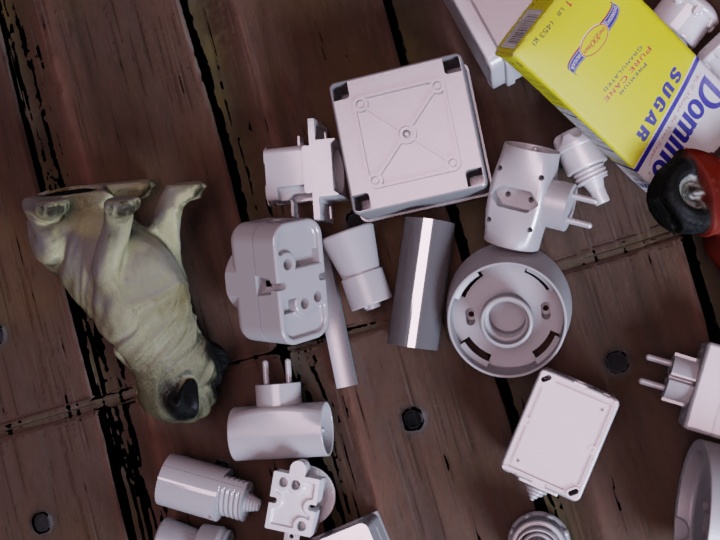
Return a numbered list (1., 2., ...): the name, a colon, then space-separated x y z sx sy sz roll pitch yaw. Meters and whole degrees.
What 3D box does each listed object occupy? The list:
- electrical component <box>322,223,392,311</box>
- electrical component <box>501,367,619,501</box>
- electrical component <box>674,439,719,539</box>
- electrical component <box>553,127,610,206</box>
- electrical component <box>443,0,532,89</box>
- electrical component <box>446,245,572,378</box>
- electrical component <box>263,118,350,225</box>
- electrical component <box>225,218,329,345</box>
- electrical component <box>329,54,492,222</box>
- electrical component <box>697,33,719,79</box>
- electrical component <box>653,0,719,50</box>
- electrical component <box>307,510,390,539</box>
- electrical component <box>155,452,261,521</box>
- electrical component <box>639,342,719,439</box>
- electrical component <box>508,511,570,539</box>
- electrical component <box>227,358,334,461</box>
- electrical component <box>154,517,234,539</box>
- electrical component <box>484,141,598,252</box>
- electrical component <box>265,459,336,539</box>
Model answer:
1. electrical component: 0.000 0.000 0.857 0.044 0.044 0.065 -20 88 9
2. electrical component: 0.148 0.127 0.809 0.062 0.061 0.096 23 91 11
3. electrical component: 0.265 0.178 0.763 0.060 0.108 0.108 8 88 5
4. electrical component: 0.175 -0.080 0.830 0.035 0.035 0.061 -23 85 9
5. electrical component: 0.102 -0.205 0.830 0.057 0.078 0.113 -28 82 5
6. electrical component: 0.114 0.032 0.833 0.099 0.064 0.099 2 101 10
7. electrical component: -0.044 -0.077 0.869 0.064 0.042 0.081 -5 85 12
8. electrical component: -0.066 0.008 0.850 0.059 0.054 0.095 3 102 41
9. electrical component: 0.041 -0.102 0.846 0.109 0.056 0.108 -12 84 10
10. electrical component: 0.287 -0.152 0.808 0.048 0.048 0.062 -44 86 6
11. electrical component: 0.238 -0.181 0.820 0.048 0.048 0.062 39 101 11
12. electrical component: -0.002 0.297 0.829 0.105 0.060 0.186 -25 82 9
13. electrical component: -0.119 0.179 0.867 0.081 0.043 0.043 13 89 11
14. electrical component: 0.248 0.084 0.799 0.077 0.047 0.065 16 90 12
15. electrical component: 0.134 0.209 0.806 0.048 0.062 0.048 -1 87 11
16. electrical component: -0.064 0.111 0.861 0.077 0.043 0.079 -5 86 11
17. electrical component: -0.134 0.226 0.867 0.055 0.045 0.045 6 88 11
18. electrical component: 0.140 -0.052 0.818 0.079 0.043 0.077 16 106 21
19. electrical component: -0.046 0.180 0.847 0.048 0.055 0.066 9 88 12
